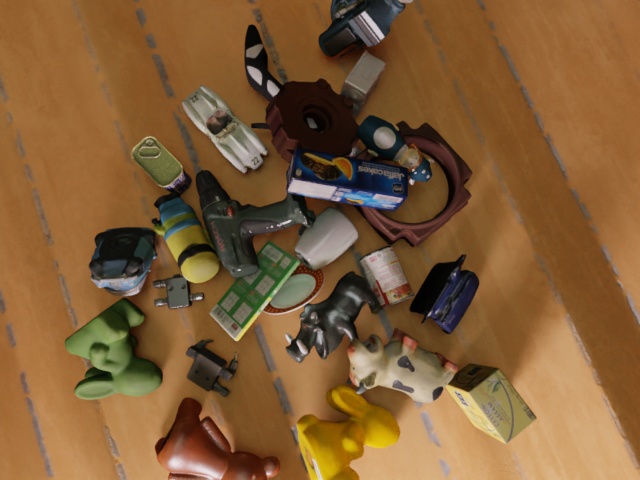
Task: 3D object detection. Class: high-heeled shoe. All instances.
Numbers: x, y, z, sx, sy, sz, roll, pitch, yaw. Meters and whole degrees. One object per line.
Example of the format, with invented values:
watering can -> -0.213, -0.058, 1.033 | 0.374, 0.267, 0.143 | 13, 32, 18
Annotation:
high-heeled shoe -> -0.072, -0.312, 1.056 | 0.145, 0.086, 0.248 | -4, 83, -5

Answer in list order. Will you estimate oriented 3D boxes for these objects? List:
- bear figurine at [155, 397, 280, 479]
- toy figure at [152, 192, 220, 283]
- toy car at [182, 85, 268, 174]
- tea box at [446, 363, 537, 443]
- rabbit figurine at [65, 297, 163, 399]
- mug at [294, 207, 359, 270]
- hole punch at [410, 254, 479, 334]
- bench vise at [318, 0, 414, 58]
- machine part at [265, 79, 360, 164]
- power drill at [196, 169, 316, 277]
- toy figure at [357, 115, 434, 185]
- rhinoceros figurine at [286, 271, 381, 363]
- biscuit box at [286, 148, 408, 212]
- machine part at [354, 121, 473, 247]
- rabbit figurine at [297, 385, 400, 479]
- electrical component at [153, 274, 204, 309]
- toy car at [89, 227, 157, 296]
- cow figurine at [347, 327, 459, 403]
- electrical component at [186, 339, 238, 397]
bear figurine -> -0.178, 0.375, 0.931 | 0.196, 0.132, 0.120 | 29, 83, -13
toy figure -> -0.251, -0.003, 0.997 | 0.082, 0.089, 0.180 | -27, 83, 5
toy car -> -0.185, -0.215, 1.049 | 0.073, 0.056, 0.202 | -42, 81, -6
tea box -> 0.278, 0.267, 0.899 | 0.068, 0.169, 0.098 | -36, 80, -5
rabbit figurine -> -0.362, 0.215, 0.951 | 0.159, 0.121, 0.170 | -37, 97, -2
mug -> -0.002, -0.003, 0.993 | 0.110, 0.080, 0.107 | 31, 67, 36
hole punch -> 0.234, 0.105, 0.961 | 0.092, 0.116, 0.142 | 36, 83, -2
bench vise -> 0.101, -0.454, 1.031 | 0.129, 0.223, 0.240 | 37, 56, -15
machine part -> -0.011, -0.211, 0.978 | 0.179, 0.056, 0.179 | 9, 64, -20
power drill -> -0.123, -0.061, 0.987 | 0.207, 0.086, 0.232 | -20, 72, 11
toy figure -> 0.135, -0.157, 0.950 | 0.154, 0.058, 0.064 | 39, 122, 5
rhinoceros figurine -> 0.020, 0.142, 0.954 | 0.190, 0.073, 0.112 | -48, 114, -11
biscuit box -> 0.048, -0.102, 0.917 | 0.203, 0.059, 0.063 | 9, 69, -10
machine part -> 0.166, -0.105, 1.010 | 0.201, 0.087, 0.201 | -39, 80, -5
rabbit figurine -> 0.052, 0.335, 0.936 | 0.173, 0.121, 0.162 | -16, 70, -16
electrical component -> -0.267, 0.096, 1.013 | 0.094, 0.021, 0.063 | -7, 80, 0
toy car -> -0.353, 0.048, 0.979 | 0.109, 0.162, 0.102 | -4, 124, -7
cow figurine -> 0.131, 0.223, 0.935 | 0.195, 0.085, 0.127 | 30, 85, -18
electrical component -> -0.198, 0.229, 0.980 | 0.102, 0.045, 0.078 | 25, 110, 8
